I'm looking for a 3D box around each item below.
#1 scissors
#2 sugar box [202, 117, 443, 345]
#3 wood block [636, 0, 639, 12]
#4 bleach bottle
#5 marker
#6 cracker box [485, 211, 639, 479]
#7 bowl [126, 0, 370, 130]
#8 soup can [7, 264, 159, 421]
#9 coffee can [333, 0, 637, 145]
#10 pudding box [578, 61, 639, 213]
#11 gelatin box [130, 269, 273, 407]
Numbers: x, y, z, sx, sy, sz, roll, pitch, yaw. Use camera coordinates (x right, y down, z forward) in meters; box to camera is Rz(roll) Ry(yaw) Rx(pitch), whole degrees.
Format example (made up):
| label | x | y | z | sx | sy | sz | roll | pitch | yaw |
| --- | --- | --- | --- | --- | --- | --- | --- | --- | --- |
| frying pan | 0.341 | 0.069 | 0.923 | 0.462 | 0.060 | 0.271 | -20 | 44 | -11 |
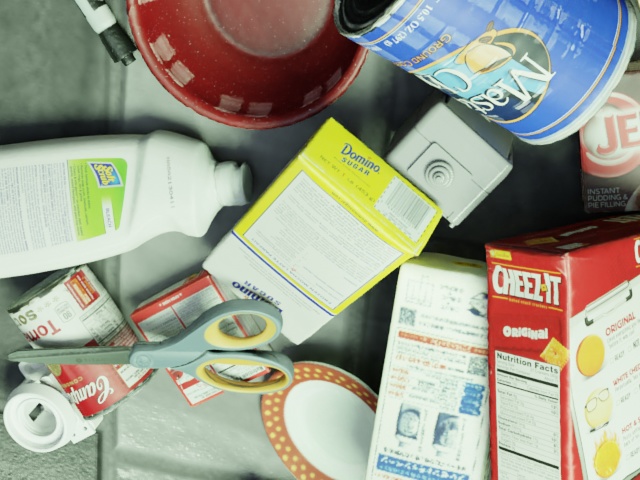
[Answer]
| label | x | y | z | sx | sy | sz | roll | pitch | yaw |
| --- | --- | --- | --- | --- | --- | --- | --- | --- | --- |
| scissors | -0.112 | 0.068 | 0.745 | 0.201 | 0.016 | 0.096 | 11 | 128 | -10 |
| sugar box | -0.005 | 0.001 | 0.698 | 0.093 | 0.048 | 0.176 | 41 | 148 | -5 |
| wood block | 0.268 | -0.191 | 0.578 | 0.206 | 0.090 | 0.091 | -16 | 107 | 19 |
| bleach bottle | -0.171 | -0.022 | 0.759 | 0.251 | 0.068 | 0.102 | -4 | 100 | 13 |
| marker | -0.162 | -0.171 | 0.723 | 0.020 | 0.020 | 0.121 | -28 | 103 | 21 |
| cracker box | 0.179 | 0.096 | 0.655 | 0.072 | 0.163 | 0.214 | 9 | 105 | 51 |
| bowl | -0.039 | -0.155 | 0.681 | 0.162 | 0.055 | 0.162 | 5 | 112 | 11 |
| soup can | -0.177 | 0.074 | 0.798 | 0.069 | 0.068 | 0.102 | -28 | 102 | 21 |
| coffee can | 0.093 | -0.130 | 0.608 | 0.140 | 0.103 | 0.103 | 25 | 117 | -25 |
| pudding box | 0.218 | -0.067 | 0.666 | 0.113 | 0.039 | 0.090 | -4 | 110 | 15 |
| gelatin box | -0.086 | 0.072 | 0.797 | 0.073 | 0.030 | 0.089 | -27 | 103 | 19 |
